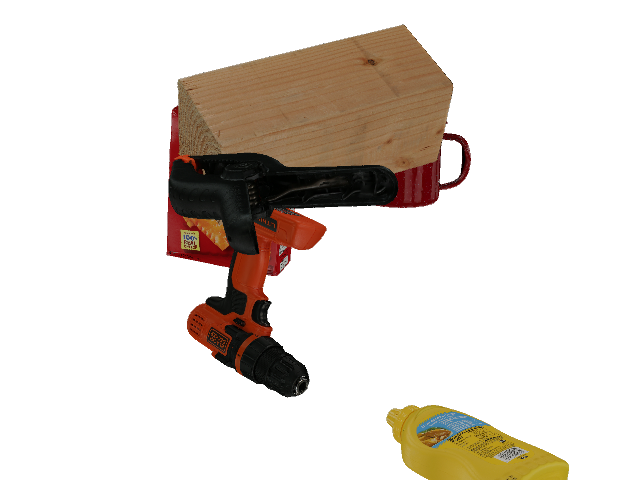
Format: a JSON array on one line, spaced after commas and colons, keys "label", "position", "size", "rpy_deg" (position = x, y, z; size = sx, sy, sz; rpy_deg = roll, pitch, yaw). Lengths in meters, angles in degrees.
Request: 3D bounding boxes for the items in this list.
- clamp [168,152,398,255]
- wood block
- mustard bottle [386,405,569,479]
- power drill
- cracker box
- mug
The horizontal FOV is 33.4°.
[{"label": "clamp", "position": [-0.050, -0.028, 0.674], "size": [0.172, 0.039, 0.120], "rpy_deg": [7, 19, 43]}, {"label": "wood block", "position": [-0.006, -0.099, 0.886], "size": [0.205, 0.091, 0.090], "rpy_deg": [-17, -37, -20]}, {"label": "mustard bottle", "position": [0.135, 0.204, 1.026], "size": [0.096, 0.058, 0.192], "rpy_deg": [-15, 24, -38]}, {"label": "power drill", "position": [-0.059, 0.059, 1.166], "size": [0.185, 0.188, 0.057], "rpy_deg": [27, 11, 39]}, {"label": "cracker box", "position": [-0.118, -0.070, 1.430], "size": [0.164, 0.214, 0.072], "rpy_deg": [12, 26, 13]}, {"label": "mug", "position": [0.090, -0.079, 1.058], "size": [0.117, 0.081, 0.093], "rpy_deg": [2, 14, 6]}]
